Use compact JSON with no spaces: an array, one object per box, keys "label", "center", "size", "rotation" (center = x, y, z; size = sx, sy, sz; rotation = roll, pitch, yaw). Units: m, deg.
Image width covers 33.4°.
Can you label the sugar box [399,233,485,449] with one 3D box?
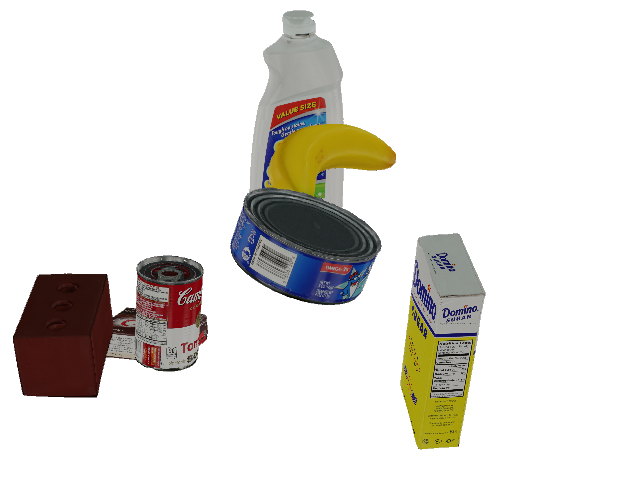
[{"label":"sugar box","center":[0.105,0.091,0.952],"size":[0.048,0.176,0.093],"rotation":[-4,34,-7]}]

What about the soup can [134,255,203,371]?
[{"label":"soup can","center":[-0.157,0.075,1.099],"size":[0.068,0.102,0.068],"rotation":[5,21,-2]}]

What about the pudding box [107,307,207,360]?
[{"label":"pudding box","center":[-0.206,0.115,1.301],"size":[0.114,0.039,0.090],"rotation":[2,14,16]}]

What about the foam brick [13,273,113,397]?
[{"label":"foam brick","center":[-0.177,0.065,0.743],"size":[0.053,0.051,0.078],"rotation":[0,31,-2]}]

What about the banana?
[{"label":"banana","center":[0.005,-0.062,0.852],"size":[0.037,0.069,0.197],"rotation":[-34,3,30]}]

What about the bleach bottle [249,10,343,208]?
[{"label":"bleach bottle","center":[-0.028,-0.102,1.061],"size":[0.102,0.251,0.068],"rotation":[3,27,6]}]

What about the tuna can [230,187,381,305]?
[{"label":"tuna can","center":[-0.010,0.003,0.635],"size":[0.086,0.034,0.086],"rotation":[18,22,-8]}]
